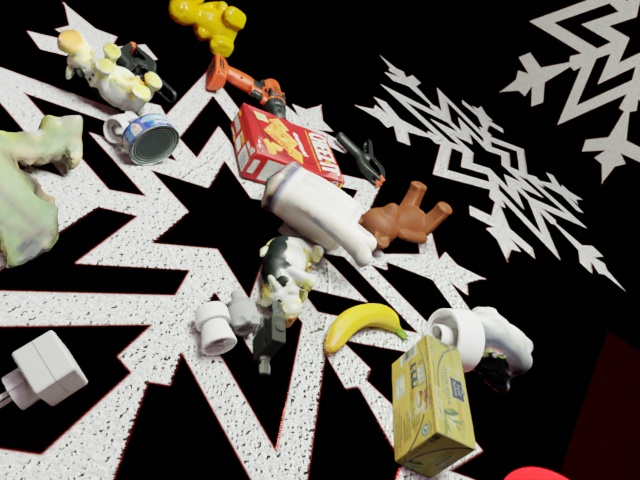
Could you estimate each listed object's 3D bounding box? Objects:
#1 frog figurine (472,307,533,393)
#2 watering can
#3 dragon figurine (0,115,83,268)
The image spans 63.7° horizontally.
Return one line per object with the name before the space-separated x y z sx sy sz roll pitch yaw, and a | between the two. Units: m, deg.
frog figurine | 0.332 0.180 0.968 0.138 0.120 0.163 23 43 11
watering can | 0.003 -0.044 0.875 0.224 0.103 0.349 32 7 -1
dragon figurine | -0.410 -0.065 0.582 0.241 0.120 0.420 38 33 -16
